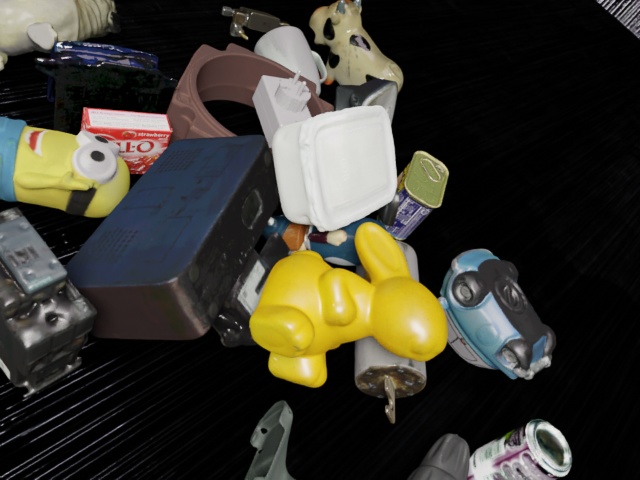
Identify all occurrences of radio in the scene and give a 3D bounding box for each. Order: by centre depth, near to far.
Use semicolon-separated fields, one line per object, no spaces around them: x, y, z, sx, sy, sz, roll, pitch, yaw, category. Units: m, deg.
-0.130;-0.013;0.523;0.131;0.073;0.230;0;43;22;radio

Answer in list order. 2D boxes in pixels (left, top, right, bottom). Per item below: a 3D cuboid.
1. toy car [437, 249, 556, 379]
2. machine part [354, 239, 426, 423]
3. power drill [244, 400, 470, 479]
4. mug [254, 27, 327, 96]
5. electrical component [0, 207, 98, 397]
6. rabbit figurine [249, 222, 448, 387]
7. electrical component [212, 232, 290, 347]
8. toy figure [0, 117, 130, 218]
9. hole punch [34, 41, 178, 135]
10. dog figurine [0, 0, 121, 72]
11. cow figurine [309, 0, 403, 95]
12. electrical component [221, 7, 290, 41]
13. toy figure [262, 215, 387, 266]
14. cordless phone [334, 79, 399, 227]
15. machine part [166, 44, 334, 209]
0.201;0.097;0.654;0.109;0.103;0.162;-14;69;-43;toy car
0.078;0.085;0.610;0.079;0.079;0.243;18;48;-18;machine part
0.028;0.229;0.473;0.207;0.086;0.232;38;47;-9;power drill
-0.035;-0.253;0.818;0.109;0.081;0.107;-7;70;-43;mug
-0.233;0.045;0.418;0.115;0.134;0.058;48;47;8;electrical component
0.040;0.069;0.525;0.173;0.121;0.162;4;42;22;rabbit figurine
-0.076;0.042;0.551;0.074;0.048;0.119;56;37;-34;electrical component
-0.280;-0.071;0.523;0.180;0.089;0.082;5;67;-17;toy figure
-0.243;-0.170;0.602;0.142;0.115;0.092;1;47;-30;hole punch
-0.349;-0.261;0.642;0.172;0.121;0.191;-3;17;2;dog figurine
0.056;-0.302;0.871;0.195;0.127;0.085;47;43;7;cow figurine
-0.103;-0.346;0.873;0.102;0.045;0.078;-2;28;-35;electrical component
-0.002;-0.003;0.621;0.155;0.064;0.058;4;60;19;toy figure
0.073;-0.116;0.703;0.089;0.146;0.184;0;38;-12;cordless phone
-0.088;-0.151;0.695;0.201;0.087;0.201;22;46;-13;machine part
